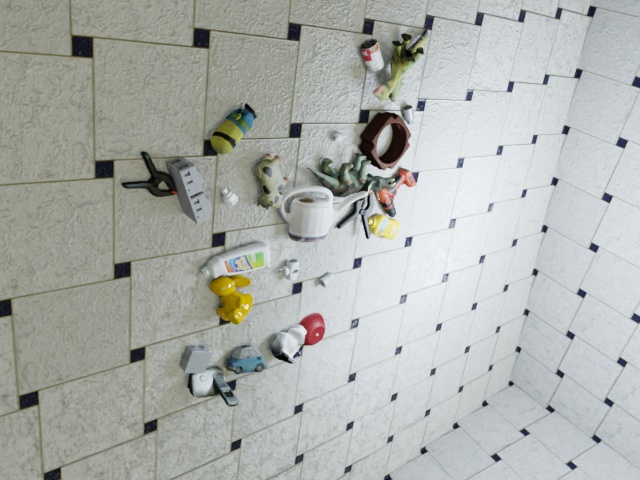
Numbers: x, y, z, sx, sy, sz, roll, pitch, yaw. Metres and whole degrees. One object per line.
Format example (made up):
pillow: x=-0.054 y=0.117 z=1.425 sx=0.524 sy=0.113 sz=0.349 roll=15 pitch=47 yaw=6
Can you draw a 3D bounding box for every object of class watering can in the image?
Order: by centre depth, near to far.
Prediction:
watering can: x=0.006 y=-0.098 z=1.949 sx=0.348 sy=0.220 sz=0.106 roll=0 pitch=26 yaw=-16

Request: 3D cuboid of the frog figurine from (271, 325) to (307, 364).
frog figurine: x=-0.130 y=0.420 z=2.138 sx=0.122 sy=0.163 sz=0.135 roll=-12 pitch=-43 yaw=40

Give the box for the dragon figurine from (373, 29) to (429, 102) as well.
dragon figurine: x=0.316 y=-0.656 z=2.001 sx=0.123 sy=0.237 sz=0.418 roll=32 pitch=45 yaw=12
